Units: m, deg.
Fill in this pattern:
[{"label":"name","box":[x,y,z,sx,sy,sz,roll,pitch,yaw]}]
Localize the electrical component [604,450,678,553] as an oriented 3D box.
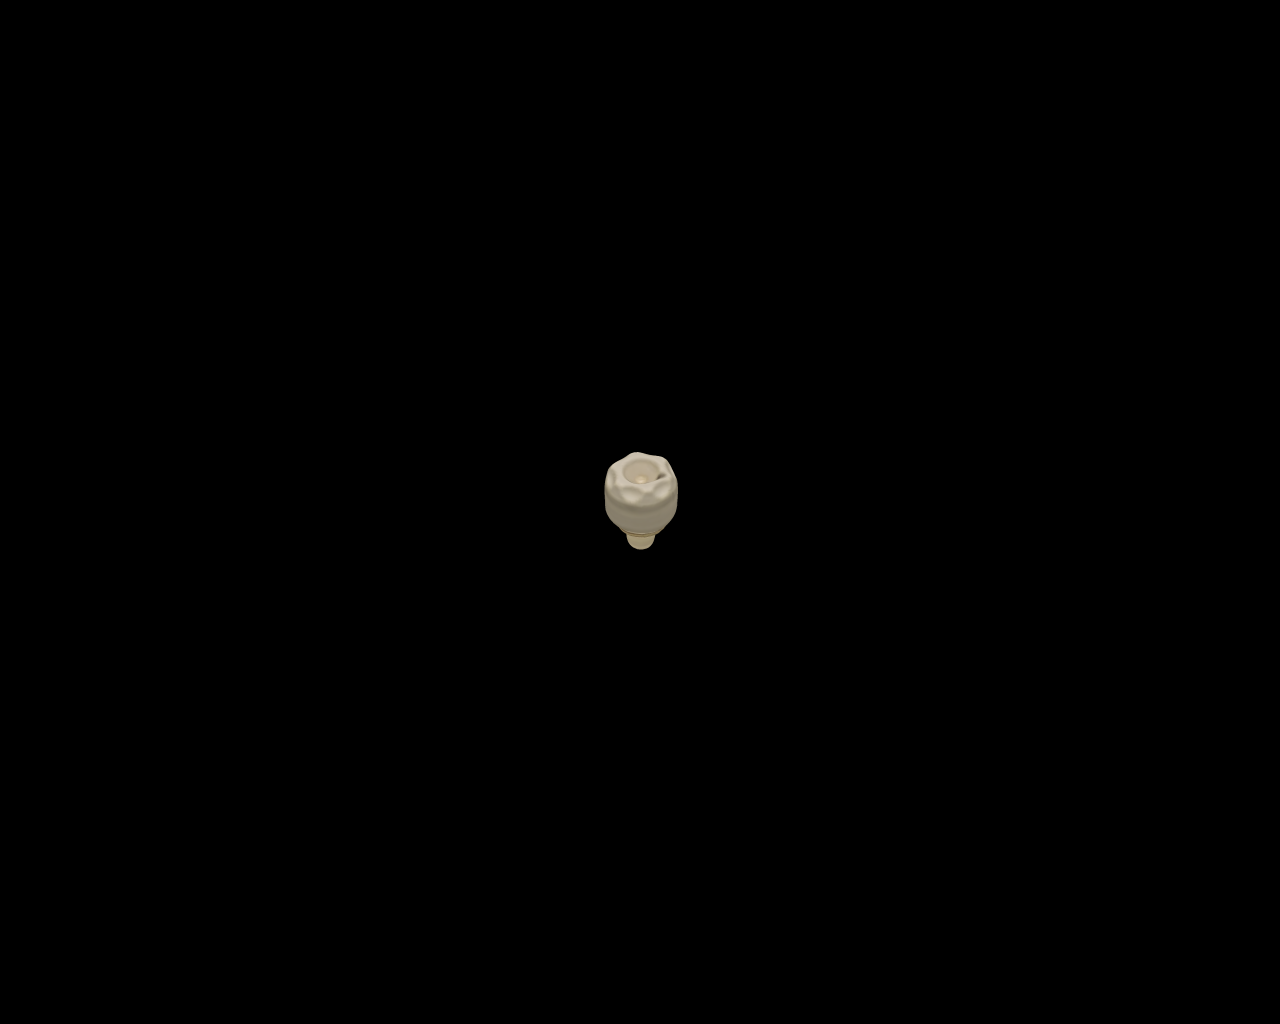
[{"label":"electrical component","box":[0.001,-0.003,0.650,0.043,0.062,0.043,0,43,0]}]
